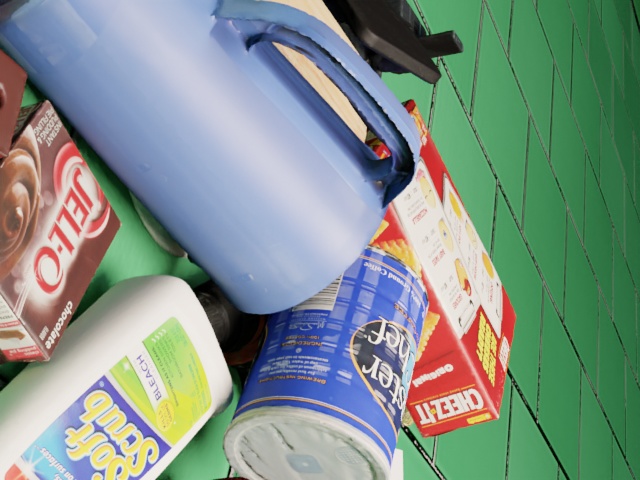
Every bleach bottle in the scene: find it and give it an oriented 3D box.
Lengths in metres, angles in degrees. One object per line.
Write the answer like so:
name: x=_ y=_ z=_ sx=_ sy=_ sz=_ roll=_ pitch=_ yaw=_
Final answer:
bleach bottle: x=-0.134 y=0.118 z=0.547 sx=0.250 sy=0.068 sz=0.102 roll=-52 pitch=129 yaw=-54

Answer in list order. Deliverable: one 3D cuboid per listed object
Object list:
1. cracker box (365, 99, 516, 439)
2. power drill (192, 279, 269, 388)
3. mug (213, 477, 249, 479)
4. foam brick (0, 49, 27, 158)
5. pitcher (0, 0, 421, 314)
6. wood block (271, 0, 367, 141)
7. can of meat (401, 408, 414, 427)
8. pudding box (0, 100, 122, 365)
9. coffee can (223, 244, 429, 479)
cracker box: x=0.073 y=0.018 z=0.823 sx=0.213 sy=0.072 sz=0.164 roll=63 pitch=24 yaw=-15
power drill: x=-0.044 y=0.114 z=0.744 sx=0.184 sy=0.057 sz=0.187 roll=-18 pitch=99 yaw=-65
mug: x=-0.063 y=0.189 z=0.621 sx=0.093 sy=0.117 sz=0.081 roll=-13 pitch=89 yaw=-31
foam brick: x=-0.186 y=-0.075 z=0.502 sx=0.078 sy=0.051 sz=0.053 roll=45 pitch=44 yaw=-53
pitcher: x=-0.066 y=-0.081 z=0.617 sx=0.149 sy=0.145 sz=0.242 roll=-46 pitch=122 yaw=-6
wood block: x=-0.055 y=-0.142 z=0.722 sx=0.206 sy=0.091 sz=0.090 roll=50 pitch=36 yaw=-35
can of meat: x=0.023 y=0.107 z=0.857 sx=0.102 sy=0.084 sz=0.057 roll=59 pitch=33 yaw=-40
pudding box: x=-0.156 y=-0.005 z=0.561 sx=0.113 sy=0.039 sz=0.090 roll=-70 pitch=144 yaw=-45
coffee can: x=0.007 y=0.085 z=0.678 sx=0.102 sy=0.103 sz=0.140 roll=61 pitch=34 yaw=-38
